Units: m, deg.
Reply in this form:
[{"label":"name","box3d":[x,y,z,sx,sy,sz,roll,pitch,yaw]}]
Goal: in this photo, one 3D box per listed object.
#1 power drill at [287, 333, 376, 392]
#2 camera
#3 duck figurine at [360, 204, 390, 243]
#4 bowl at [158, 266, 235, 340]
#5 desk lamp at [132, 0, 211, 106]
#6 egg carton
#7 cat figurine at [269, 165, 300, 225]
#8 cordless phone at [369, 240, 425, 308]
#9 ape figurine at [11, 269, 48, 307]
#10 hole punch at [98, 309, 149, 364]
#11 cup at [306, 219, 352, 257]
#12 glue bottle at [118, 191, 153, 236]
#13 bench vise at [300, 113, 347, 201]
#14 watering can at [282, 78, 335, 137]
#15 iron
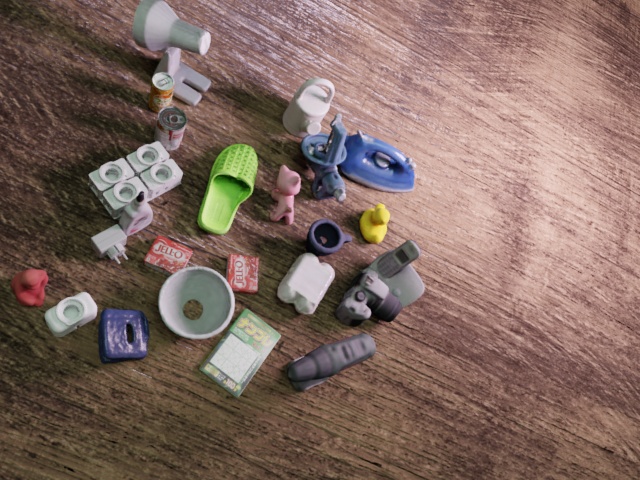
[{"label":"power drill","box3d":[0.003,0.276,1.267,0.230,0.208,0.075,-17,76,-27]},{"label":"camera","box3d":[0.133,0.156,1.433,0.137,0.100,0.143,36,60,-5]},{"label":"duck figurine","box3d":[0.155,-0.048,1.537,0.078,0.086,0.104,11,65,-18]},{"label":"bowl","box3d":[-0.280,0.148,1.280,0.168,0.074,0.167,9,66,-19]},{"label":"desk lamp","box3d":[-0.361,-0.474,1.427,0.203,0.213,0.118,29,61,-9]},{"label":"egg carton","box3d":[-0.034,0.105,1.403,0.107,0.069,0.150,35,60,-6]},{"label":"cat figurine","box3d":[-0.081,-0.119,1.450,0.067,0.117,0.128,6,66,-20]},{"label":"cordless phone","box3d":[0.215,0.083,1.449,0.094,0.184,0.147,-38,86,-30]},{"label":"ape figurine","box3d":[-0.589,0.089,1.166,0.076,0.092,0.078,41,60,-2]},{"label":"hole punch","box3d":[-0.408,0.197,1.197,0.101,0.091,0.108,-3,70,-23]},{"label":"cup","box3d":[0.013,0.005,1.450,0.118,0.094,0.091,3,67,-21]},{"label":"glue bottle","box3d":[-0.402,-0.066,1.262,0.078,0.173,0.037,-40,87,-30]},{"label":"bench vise","box3d":[0.038,-0.215,1.481,0.122,0.219,0.207,-33,83,-30]},{"label":"watering can","box3d":[-0.022,-0.359,1.531,0.101,0.193,0.173,-16,75,-27]},{"label":"iron","box3d":[0.178,-0.220,1.586,0.259,0.141,0.119,22,62,-13]}]
